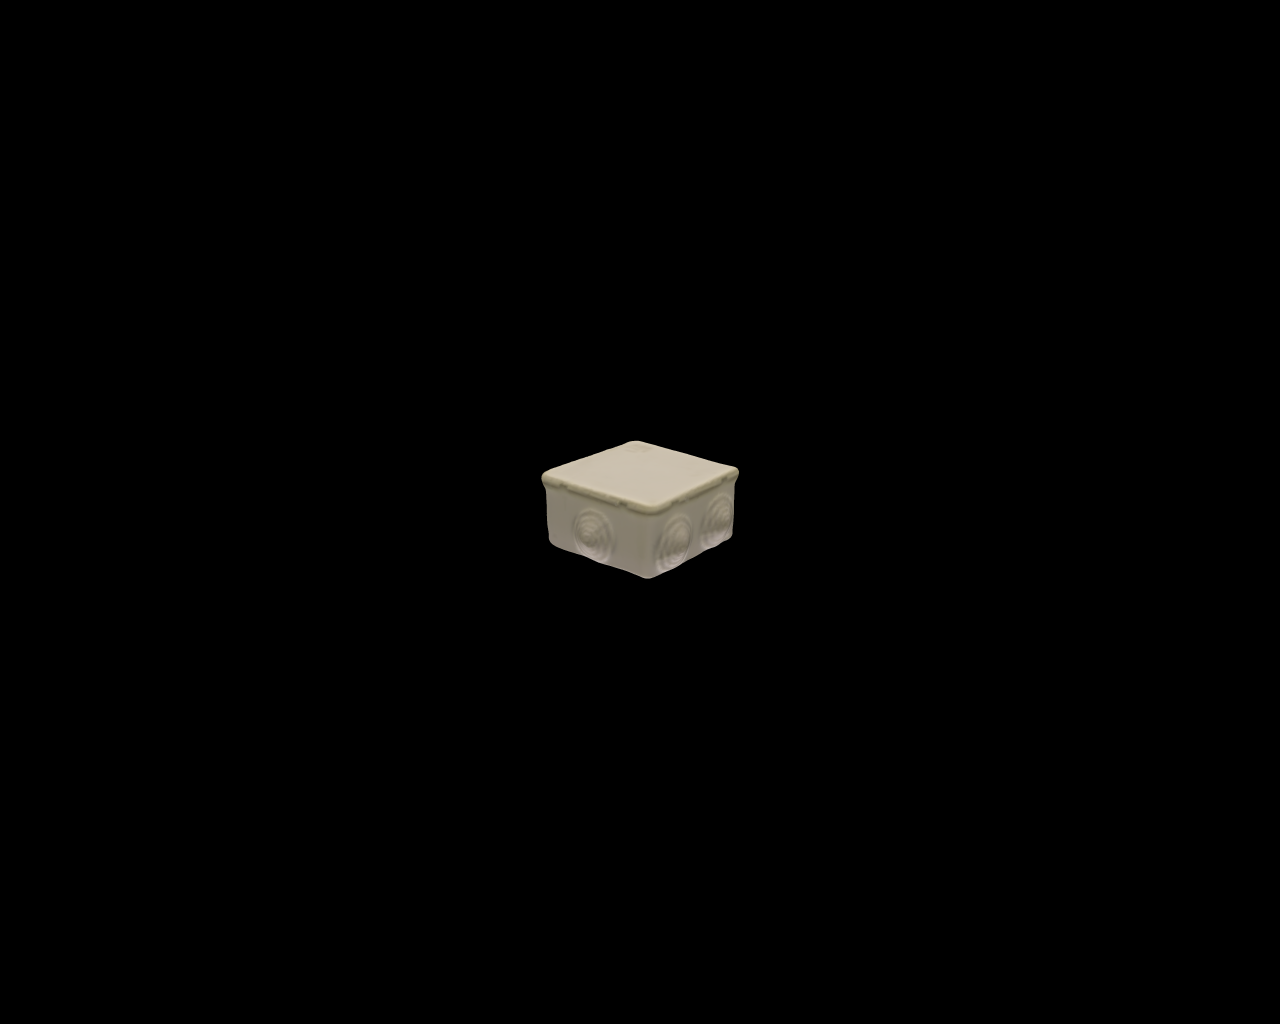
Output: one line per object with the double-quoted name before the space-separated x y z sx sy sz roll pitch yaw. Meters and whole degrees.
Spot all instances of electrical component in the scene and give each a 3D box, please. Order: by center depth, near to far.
"electrical component" 0.001 -0.003 0.650 0.100 0.048 0.100 17 28 37
